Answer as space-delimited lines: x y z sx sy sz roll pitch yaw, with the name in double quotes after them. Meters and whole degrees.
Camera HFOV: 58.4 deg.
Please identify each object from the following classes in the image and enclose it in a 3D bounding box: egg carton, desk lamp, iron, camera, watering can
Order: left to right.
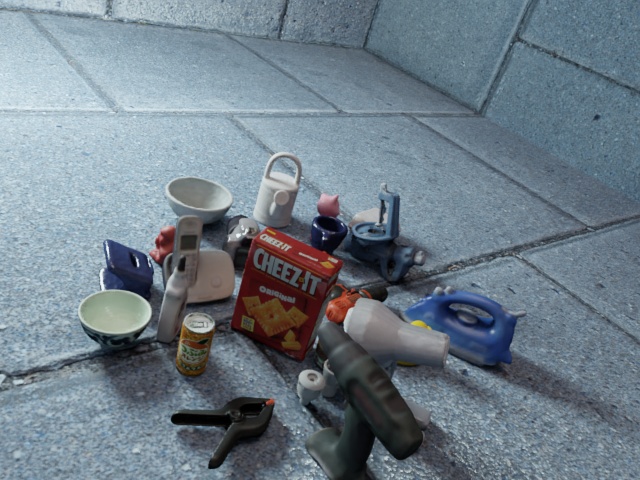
-0.160 -0.006 1.336 0.143 0.101 0.136 5 33 -22 "camera"
-0.101 -0.133 1.483 0.101 0.194 0.172 -1 35 -30 "watering can"
0.151 -0.034 1.583 0.107 0.069 0.151 35 34 27 "egg carton"
0.126 0.223 1.002 0.203 0.213 0.118 24 30 10 "desk lamp"
0.318 0.169 1.267 0.258 0.141 0.119 22 30 6 "iron"

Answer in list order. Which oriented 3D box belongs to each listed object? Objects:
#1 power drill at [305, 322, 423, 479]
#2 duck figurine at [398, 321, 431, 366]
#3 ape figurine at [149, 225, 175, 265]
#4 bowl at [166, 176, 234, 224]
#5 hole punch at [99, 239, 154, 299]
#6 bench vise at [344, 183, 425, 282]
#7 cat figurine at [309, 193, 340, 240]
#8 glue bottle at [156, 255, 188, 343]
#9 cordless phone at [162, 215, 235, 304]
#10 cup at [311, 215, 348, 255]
0.049 0.269 0.889 0.076 0.208 0.228 -14 43 -42 "power drill"
0.190 0.207 1.191 0.105 0.086 0.077 -4 37 -33 "duck figurine"
-0.327 0.008 1.229 0.076 0.092 0.078 14 30 -7 "ape figurine"
-0.301 -0.086 1.417 0.167 0.075 0.167 14 30 -8 "bowl"
-0.377 0.055 1.126 0.101 0.091 0.108 0 34 -28 "hole punch"
0.178 -0.022 1.429 0.207 0.220 0.121 21 30 6 "bench vise"
0.020 -0.066 1.517 0.067 0.118 0.127 14 30 -7 "cat figurine"
-0.260 0.100 1.034 0.037 0.173 0.078 16 30 -4 "glue bottle"
-0.234 0.034 1.145 0.148 0.185 0.094 -5 37 -35 "cordless phone"
0.013 0.005 1.418 0.091 0.095 0.118 18 30 -1 "cup"
